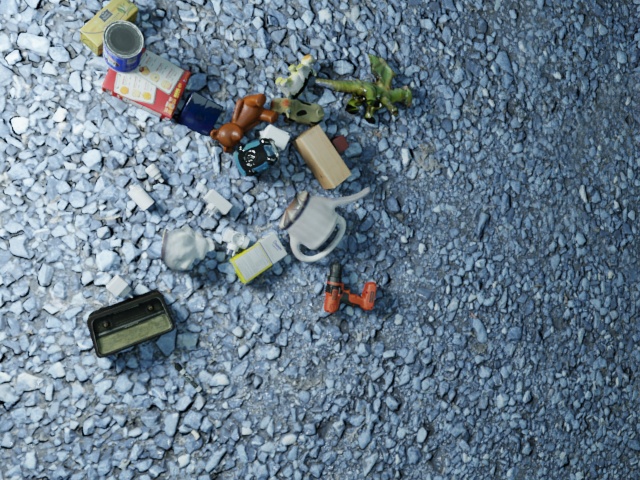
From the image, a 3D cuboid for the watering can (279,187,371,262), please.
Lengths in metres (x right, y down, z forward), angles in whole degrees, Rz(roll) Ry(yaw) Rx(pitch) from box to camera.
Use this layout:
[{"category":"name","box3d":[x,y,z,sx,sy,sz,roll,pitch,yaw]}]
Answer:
[{"category":"watering can","box3d":[0.005,-0.089,1.766,0.222,0.105,0.347,36,91,-21]}]

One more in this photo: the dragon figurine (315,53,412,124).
[{"category":"dragon figurine","box3d":[0.183,-0.574,1.885,0.407,0.121,0.247,24,63,-24]}]

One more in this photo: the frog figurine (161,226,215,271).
[{"category":"frog figurine","box3d":[-0.406,0.027,1.588,0.159,0.121,0.140,4,70,-13]}]
